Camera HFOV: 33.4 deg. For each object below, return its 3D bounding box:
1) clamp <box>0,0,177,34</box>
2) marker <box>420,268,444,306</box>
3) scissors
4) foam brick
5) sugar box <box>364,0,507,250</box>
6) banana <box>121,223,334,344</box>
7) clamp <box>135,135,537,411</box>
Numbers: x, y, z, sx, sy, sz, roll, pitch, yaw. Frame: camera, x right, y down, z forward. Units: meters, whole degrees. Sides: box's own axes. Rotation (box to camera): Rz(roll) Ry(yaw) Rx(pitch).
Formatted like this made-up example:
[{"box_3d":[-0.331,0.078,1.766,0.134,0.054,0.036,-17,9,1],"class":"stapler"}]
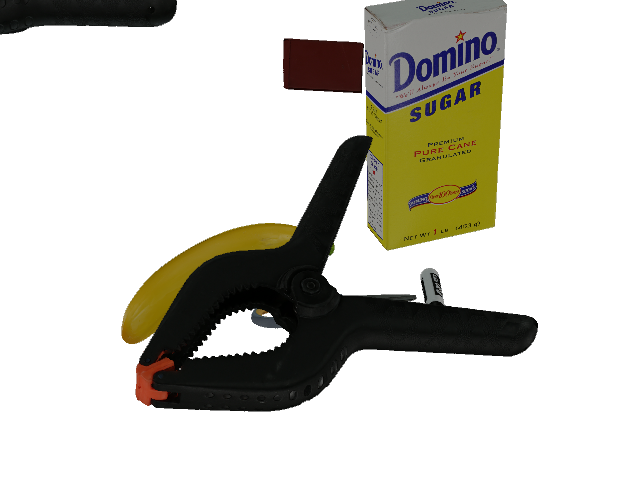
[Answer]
[{"box_3d":[-0.173,-0.141,0.604,0.171,0.039,0.120,-6,23,-13],"class":"clamp"},{"box_3d":[0.108,0.053,1.017,0.020,0.020,0.121,0,17,2],"class":"marker"},{"box_3d":[0.007,0.075,1.186,0.202,0.016,0.096,3,22,2],"class":"scissors"},{"box_3d":[0.002,-0.179,1.091,0.078,0.051,0.053,2,11,-7],"class":"foam brick"},{"box_3d":[0.081,-0.085,0.766,0.093,0.176,0.048,-13,35,-15],"class":"sugar box"},{"box_3d":[-0.089,0.030,0.865,0.198,0.069,0.037,-23,38,12],"class":"banana"},{"box_3d":[-0.009,0.025,0.575,0.209,0.165,0.036,-19,-32,-23],"class":"clamp"}]
